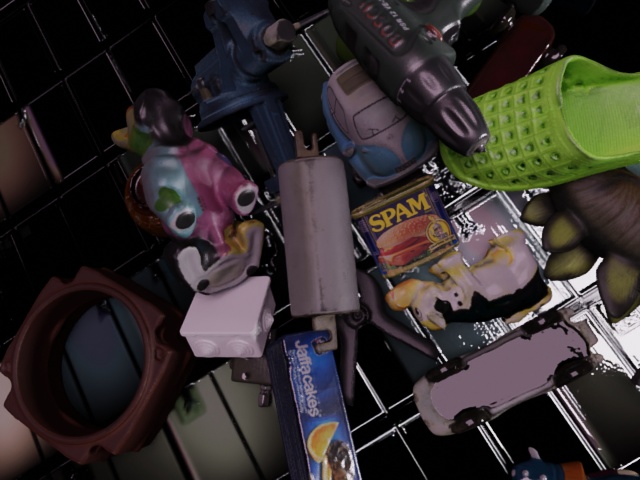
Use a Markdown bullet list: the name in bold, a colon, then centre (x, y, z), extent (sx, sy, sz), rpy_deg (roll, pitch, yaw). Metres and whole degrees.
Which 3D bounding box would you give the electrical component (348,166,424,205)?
- **electrical component**: centre (0.081, -0.090, 0.652), extent (0.102, 0.045, 0.078), rpy_deg (-29, 72, 5)

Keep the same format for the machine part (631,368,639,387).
- **machine part**: centre (0.358, 0.094, 0.488), extent (0.084, 0.039, 0.138), rpy_deg (32, 104, 12)

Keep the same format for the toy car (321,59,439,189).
- **toy car**: centre (0.058, -0.148, 0.598), extent (0.109, 0.102, 0.162), rpy_deg (-27, 64, 4)

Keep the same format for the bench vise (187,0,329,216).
- **bench vise**: centre (-0.071, -0.157, 0.645), extent (0.224, 0.129, 0.240), rpy_deg (-11, 103, 45)

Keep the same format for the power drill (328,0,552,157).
- **power drill**: centre (0.136, -0.208, 0.531), extent (0.207, 0.086, 0.232), rpy_deg (-41, 69, -7)

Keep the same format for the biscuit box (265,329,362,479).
- **biscuit box**: centre (-0.007, 0.202, 0.590), extent (0.059, 0.063, 0.202), rpy_deg (-6, 74, -27)

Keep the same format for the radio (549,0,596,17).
- **radio**: centre (0.239, -0.359, 0.630), extent (0.230, 0.131, 0.073), rpy_deg (30, 86, 17)

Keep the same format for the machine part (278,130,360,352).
- **machine part**: centre (-0.001, -0.002, 0.589), extent (0.079, 0.079, 0.243), rpy_deg (-8, 82, 11)

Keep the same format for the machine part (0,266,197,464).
- **machine part**: centre (-0.271, 0.148, 0.659), extent (0.201, 0.087, 0.201), rpy_deg (27, 84, 17)

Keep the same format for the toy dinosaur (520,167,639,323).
- **toy dinosaur**: centre (0.349, -0.004, 0.549), extent (0.472, 0.105, 0.198), rpy_deg (36, 95, 14)

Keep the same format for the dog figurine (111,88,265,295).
- **dog figurine**: centre (-0.161, -0.064, 0.624), extent (0.108, 0.191, 0.219), rpy_deg (-25, 51, -23)

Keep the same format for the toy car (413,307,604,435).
- **toy car**: centre (0.197, 0.140, 0.572), extent (0.202, 0.056, 0.073), rpy_deg (-27, 68, 4)

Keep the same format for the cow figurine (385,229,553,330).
- **cow figurine**: centre (0.161, 0.060, 0.590), extent (0.167, 0.068, 0.098), rpy_deg (-25, 81, 2)

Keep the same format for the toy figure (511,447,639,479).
- **toy figure**: centre (0.268, 0.254, 0.529), extent (0.155, 0.064, 0.057), rpy_deg (8, 117, 19)

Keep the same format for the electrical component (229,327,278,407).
- **electrical component**: centre (-0.078, 0.151, 0.647), extent (0.063, 0.021, 0.094), rpy_deg (1, 79, 13)

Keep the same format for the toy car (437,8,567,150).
- **toy car**: centre (0.206, -0.181, 0.640), extent (0.089, 0.053, 0.202), rpy_deg (35, 87, 0)

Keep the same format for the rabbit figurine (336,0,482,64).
- **rabbit figurine**: centre (0.104, -0.267, 0.668), extent (0.170, 0.121, 0.159), rpy_deg (-43, 79, 20)
